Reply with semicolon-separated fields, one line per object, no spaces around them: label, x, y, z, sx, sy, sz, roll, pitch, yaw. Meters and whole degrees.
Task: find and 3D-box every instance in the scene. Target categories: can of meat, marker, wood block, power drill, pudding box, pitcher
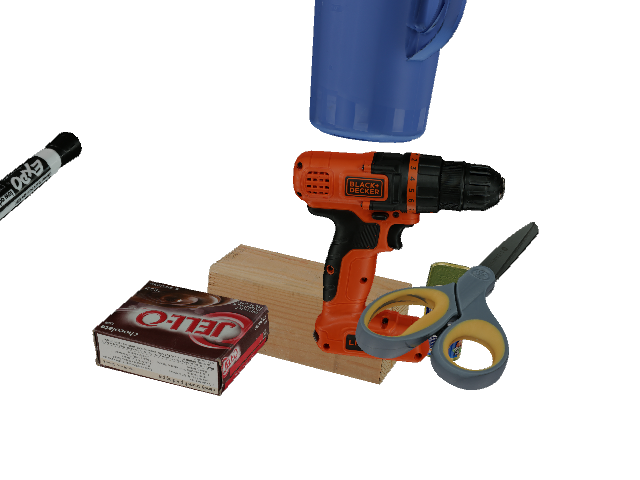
can of meat;0.152;0.087;1.295;0.057;0.084;0.102;11;25;7
marker;-0.183;-0.036;0.655;0.020;0.020;0.121;0;30;23
wood block;-0.015;0.079;1.179;0.206;0.091;0.090;13;22;17
power drill;0.066;0.012;0.952;0.184;0.188;0.057;5;18;10
pudding box;-0.109;0.076;0.848;0.114;0.039;0.090;9;26;20
pitcher;0.061;-0.212;0.942;0.145;0.243;0.149;8;15;7

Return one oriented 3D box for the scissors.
scissors;0.108;0.038;0.659;0.201;0.016;0.096;-20;43;-39
